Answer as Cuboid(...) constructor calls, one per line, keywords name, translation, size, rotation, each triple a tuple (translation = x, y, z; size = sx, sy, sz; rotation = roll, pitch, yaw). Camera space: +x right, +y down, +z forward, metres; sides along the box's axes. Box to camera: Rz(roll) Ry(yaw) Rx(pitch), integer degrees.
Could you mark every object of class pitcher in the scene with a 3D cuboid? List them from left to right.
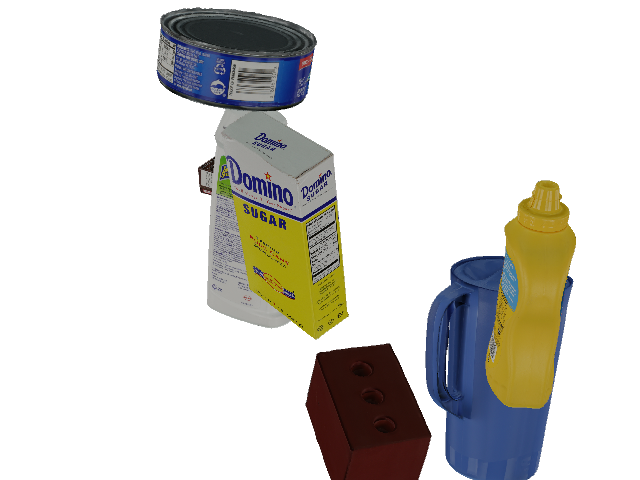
Cuboid(name="pitcher", translation=(0.195, 0.147, 1.199), size=(0.149, 0.243, 0.145), rotation=(6, 16, 10))

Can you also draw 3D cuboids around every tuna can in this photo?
Cuboid(name="tuna can", translation=(-0.047, -0.100, 0.587), size=(0.086, 0.034, 0.086), rotation=(8, 25, -4))

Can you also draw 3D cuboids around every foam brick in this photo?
Cuboid(name="foam brick", translation=(0.028, 0.112, 0.667), size=(0.053, 0.051, 0.078), rotation=(-5, 44, -19))

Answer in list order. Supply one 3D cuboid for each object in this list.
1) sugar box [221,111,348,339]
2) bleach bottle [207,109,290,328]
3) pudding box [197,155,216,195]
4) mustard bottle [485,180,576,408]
Cuboid(name="sugar box", translation=(-0.027, -0.011, 0.863), size=(0.048, 0.176, 0.093), rotation=(-36, 49, -26))
Cuboid(name="bleach bottle", translation=(-0.066, -0.040, 1.112), size=(0.103, 0.251, 0.068), rotation=(15, 24, 25))
Cuboid(name="pudding box", translation=(-0.086, -0.086, 1.335), size=(0.090, 0.039, 0.113), rotation=(16, 34, 23))
Cuboid(name="mustard bottle", translation=(0.177, 0.039, 0.896), size=(0.058, 0.192, 0.096), rotation=(4, 28, 3))
